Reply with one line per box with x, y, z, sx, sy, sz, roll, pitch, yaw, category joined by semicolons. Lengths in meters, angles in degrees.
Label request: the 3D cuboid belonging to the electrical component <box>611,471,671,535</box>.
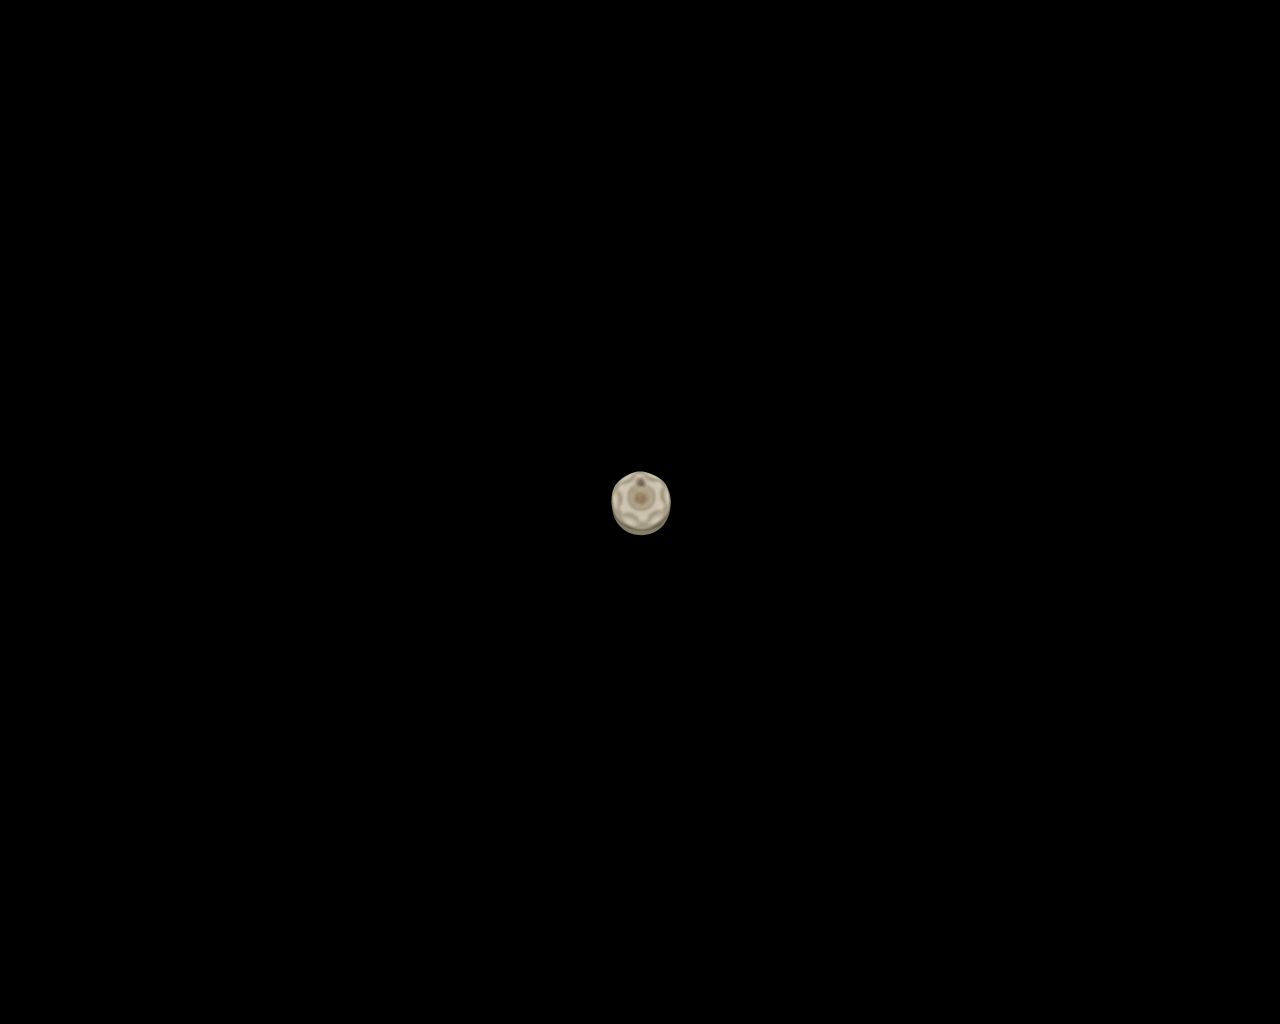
0.001;-0.003;0.650;0.035;0.035;0.061;0;-12;0;electrical component
